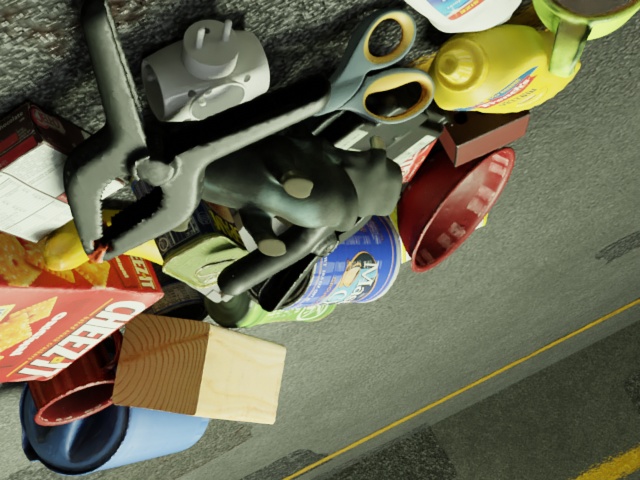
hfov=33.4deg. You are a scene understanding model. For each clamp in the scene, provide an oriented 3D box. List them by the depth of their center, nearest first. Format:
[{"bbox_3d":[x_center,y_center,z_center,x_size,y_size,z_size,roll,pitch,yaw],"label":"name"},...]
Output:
[{"bbox_3d":[-0.116,-0.063,0.693,0.164,0.036,0.210,24,129,-31],"label":"clamp"},{"bbox_3d":[-0.006,0.001,0.905,0.171,0.039,0.120,-36,168,-3],"label":"clamp"}]

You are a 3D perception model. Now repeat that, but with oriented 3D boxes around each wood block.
[{"bbox_3d":[-0.116,0.134,1.088,0.091,0.090,0.206,6,170,20],"label":"wood block"}]

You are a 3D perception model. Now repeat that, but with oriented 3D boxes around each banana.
[{"bbox_3d":[-0.163,0.002,0.874,0.197,0.070,0.037,8,117,-58],"label":"banana"}]

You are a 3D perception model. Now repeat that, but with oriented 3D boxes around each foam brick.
[{"bbox_3d":[0.150,-0.113,1.001,0.078,0.053,0.051,-26,161,-5],"label":"foam brick"}]

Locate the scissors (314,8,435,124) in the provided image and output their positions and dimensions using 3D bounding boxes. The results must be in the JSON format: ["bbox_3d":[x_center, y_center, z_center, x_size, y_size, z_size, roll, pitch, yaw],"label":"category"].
[{"bbox_3d":[0.003,-0.120,0.773,0.201,0.096,0.016,-7,-163,-33],"label":"scissors"}]

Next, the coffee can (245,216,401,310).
[{"bbox_3d":[-0.001,0.015,1.062,0.103,0.103,0.140,-39,157,33],"label":"coffee can"}]

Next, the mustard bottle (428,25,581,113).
[{"bbox_3d":[0.142,-0.139,0.872,0.096,0.058,0.191,-24,173,29],"label":"mustard bottle"}]

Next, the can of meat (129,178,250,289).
[{"bbox_3d":[-0.106,-0.015,0.877,0.057,0.084,0.102,-29,161,8],"label":"can of meat"}]

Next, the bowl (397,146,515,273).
[{"bbox_3d":[0.130,-0.045,1.105,0.162,0.055,0.162,-42,159,-21],"label":"bowl"}]

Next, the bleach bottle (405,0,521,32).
[{"bbox_3d":[0.092,-0.195,0.703,0.103,0.068,0.250,-33,162,18],"label":"bleach bottle"}]

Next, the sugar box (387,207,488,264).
[{"bbox_3d":[0.104,-0.013,1.216,0.176,0.048,0.093,-22,160,-3],"label":"sugar box"}]

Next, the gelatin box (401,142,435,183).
[{"bbox_3d":[0.065,-0.079,1.014,0.073,0.030,0.089,-18,159,-25],"label":"gelatin box"}]

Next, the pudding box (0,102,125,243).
[{"bbox_3d":[-0.203,-0.044,0.748,0.090,0.039,0.113,-31,158,11],"label":"pudding box"}]

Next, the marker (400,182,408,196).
[{"bbox_3d":[0.050,-0.033,1.132,0.121,0.020,0.020,-36,159,26],"label":"marker"}]

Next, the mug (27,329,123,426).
[{"bbox_3d":[-0.241,0.120,1.053,0.117,0.081,0.093,-35,158,21],"label":"mug"}]

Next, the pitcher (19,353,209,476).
[{"bbox_3d":[-0.211,0.187,1.209,0.149,0.145,0.242,6,175,19],"label":"pitcher"}]

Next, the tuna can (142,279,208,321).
[{"bbox_3d":[-0.159,0.074,1.114,0.086,0.034,0.086,-24,161,-9],"label":"tuna can"}]

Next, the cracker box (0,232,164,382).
[{"bbox_3d":[-0.259,0.058,0.887,0.164,0.072,0.213,-34,160,22],"label":"cracker box"}]
